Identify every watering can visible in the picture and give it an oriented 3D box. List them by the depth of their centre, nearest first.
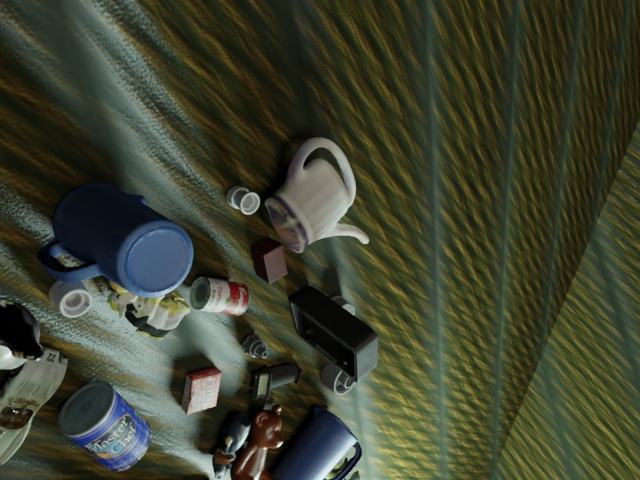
[{"bbox_3d":[0.003,-0.057,1.130,0.227,0.105,0.340,-42,133,-20],"label":"watering can"}]

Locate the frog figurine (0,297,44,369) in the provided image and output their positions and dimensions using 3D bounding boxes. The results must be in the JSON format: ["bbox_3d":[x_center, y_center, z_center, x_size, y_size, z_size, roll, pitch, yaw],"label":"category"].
[{"bbox_3d":[-0.505,0.160,0.760,0.158,0.125,0.136,-33,152,21],"label":"frog figurine"}]

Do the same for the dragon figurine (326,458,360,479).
[{"bbox_3d":[-0.008,0.779,1.541,0.243,0.124,0.404,-6,112,-24],"label":"dragon figurine"}]
